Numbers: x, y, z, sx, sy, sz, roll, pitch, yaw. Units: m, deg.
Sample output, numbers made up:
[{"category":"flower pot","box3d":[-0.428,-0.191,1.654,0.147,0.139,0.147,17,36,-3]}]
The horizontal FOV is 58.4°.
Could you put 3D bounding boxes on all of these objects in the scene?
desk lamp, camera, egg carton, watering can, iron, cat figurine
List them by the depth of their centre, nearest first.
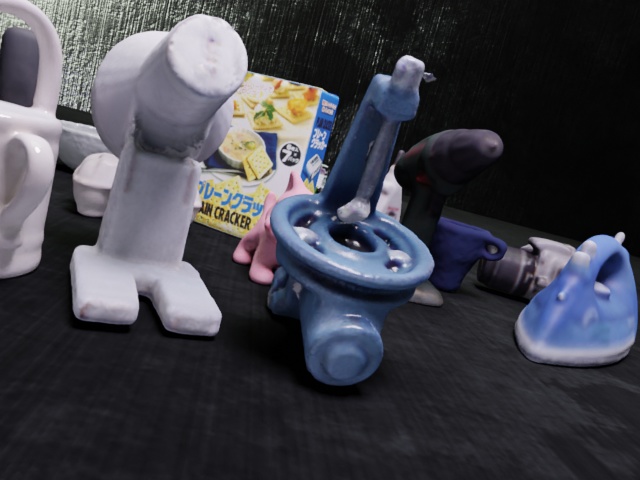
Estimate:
[{"category":"watering can","box3d":[-0.248,-0.081,0.414,0.172,0.194,0.101,17,10,10]},{"category":"desk lamp","box3d":[-0.120,-0.063,0.451,0.118,0.213,0.202,10,11,-27]},{"category":"cat figurine","box3d":[-0.035,-0.015,0.600,0.067,0.118,0.127,10,11,-28]},{"category":"iron","box3d":[0.302,0.056,0.652,0.118,0.141,0.259,22,11,34]},{"category":"egg carton","box3d":[-0.223,-0.059,0.703,0.151,0.069,0.107,11,10,-23]},{"category":"camera","box3d":[0.317,0.041,0.883,0.136,0.101,0.143,16,10,4]}]

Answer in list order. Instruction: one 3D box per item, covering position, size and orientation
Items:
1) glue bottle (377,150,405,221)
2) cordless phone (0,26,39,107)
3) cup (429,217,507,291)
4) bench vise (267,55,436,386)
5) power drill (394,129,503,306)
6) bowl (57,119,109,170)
[{"category":"glue bottle","box3d":[0.113,-0.067,0.962,0.037,0.173,0.078,22,12,34]},{"category":"cordless phone","box3d":[-0.365,-0.143,0.614,0.148,0.185,0.094,11,10,-21]},{"category":"cup","box3d":[0.191,0.026,0.789,0.117,0.095,0.092,21,11,32]},{"category":"bench vise","box3d":[0.011,-0.028,0.437,0.122,0.220,0.206,10,11,-30]},{"category":"power drill","box3d":[0.134,-0.033,0.696,0.076,0.208,0.229,13,10,-13]},{"category":"bowl","box3d":[-0.366,-0.143,0.947,0.167,0.075,0.167,15,10,-2]}]
